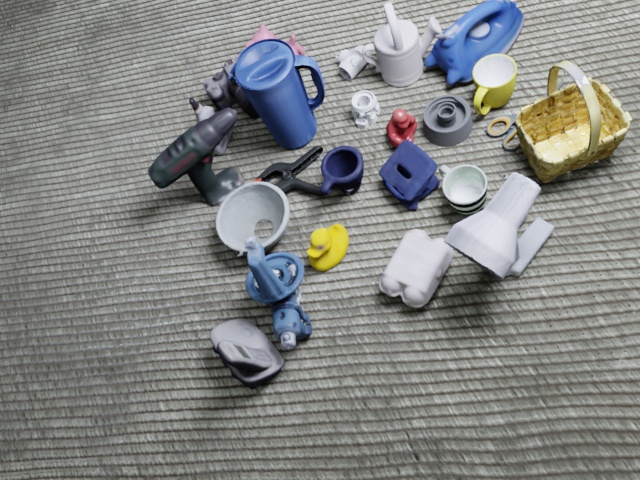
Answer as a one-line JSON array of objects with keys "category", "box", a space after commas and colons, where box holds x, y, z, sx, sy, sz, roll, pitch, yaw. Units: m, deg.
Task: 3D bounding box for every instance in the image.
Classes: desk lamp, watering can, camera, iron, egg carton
[{"category": "desk lamp", "box": [0.322, -0.014, 1.019, 0.117, 0.214, 0.203, 35, 79, 27]}, {"category": "watering can", "box": [0.178, -0.446, 1.276, 0.173, 0.194, 0.100, -32, 61, 0]}, {"category": "camera", "box": [-0.198, -0.365, 1.398, 0.143, 0.101, 0.136, -32, 61, 0]}, {"category": "iron", "box": [0.355, -0.468, 1.266, 0.258, 0.142, 0.118, -39, 61, -4]}, {"category": "egg carton", "box": [0.187, 0.054, 1.107, 0.107, 0.069, 0.150, 23, 73, 24]}]

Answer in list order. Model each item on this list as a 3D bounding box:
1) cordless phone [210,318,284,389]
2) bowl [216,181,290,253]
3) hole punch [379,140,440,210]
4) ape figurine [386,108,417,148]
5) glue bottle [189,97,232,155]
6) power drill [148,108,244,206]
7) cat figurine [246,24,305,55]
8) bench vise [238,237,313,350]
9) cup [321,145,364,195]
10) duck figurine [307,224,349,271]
[{"category": "cordless phone", "box": [-0.156, 0.197, 1.071, 0.094, 0.185, 0.147, -45, 62, -8]}, {"category": "bowl", "box": [-0.135, -0.038, 1.240, 0.167, 0.075, 0.167, -6, 64, 13]}, {"category": "hole punch", "box": [0.183, -0.135, 1.186, 0.101, 0.091, 0.108, -40, 61, -5]}, {"category": "ape figurine", "box": [0.176, -0.248, 1.241, 0.078, 0.092, 0.076, -40, 61, -5]}, {"category": "glue bottle", "box": [-0.261, -0.274, 1.331, 0.037, 0.173, 0.078, 13, 70, 21]}, {"category": "power drill", "box": [-0.249, -0.171, 1.259, 0.229, 0.209, 0.075, -32, 61, -1]}, {"category": "cat figurine", "box": [-0.113, -0.483, 1.420, 0.127, 0.118, 0.067, -1, 65, 15]}, {"category": "bench vise", "box": [-0.074, 0.091, 1.078, 0.121, 0.220, 0.207, -34, 61, -1]}, {"category": "cup", "box": [0.048, -0.129, 1.219, 0.091, 0.095, 0.118, 29, 76, 26]}, {"category": "duck figurine", "box": [0.011, 0.004, 1.172, 0.077, 0.086, 0.105, 31, 77, 26]}]
